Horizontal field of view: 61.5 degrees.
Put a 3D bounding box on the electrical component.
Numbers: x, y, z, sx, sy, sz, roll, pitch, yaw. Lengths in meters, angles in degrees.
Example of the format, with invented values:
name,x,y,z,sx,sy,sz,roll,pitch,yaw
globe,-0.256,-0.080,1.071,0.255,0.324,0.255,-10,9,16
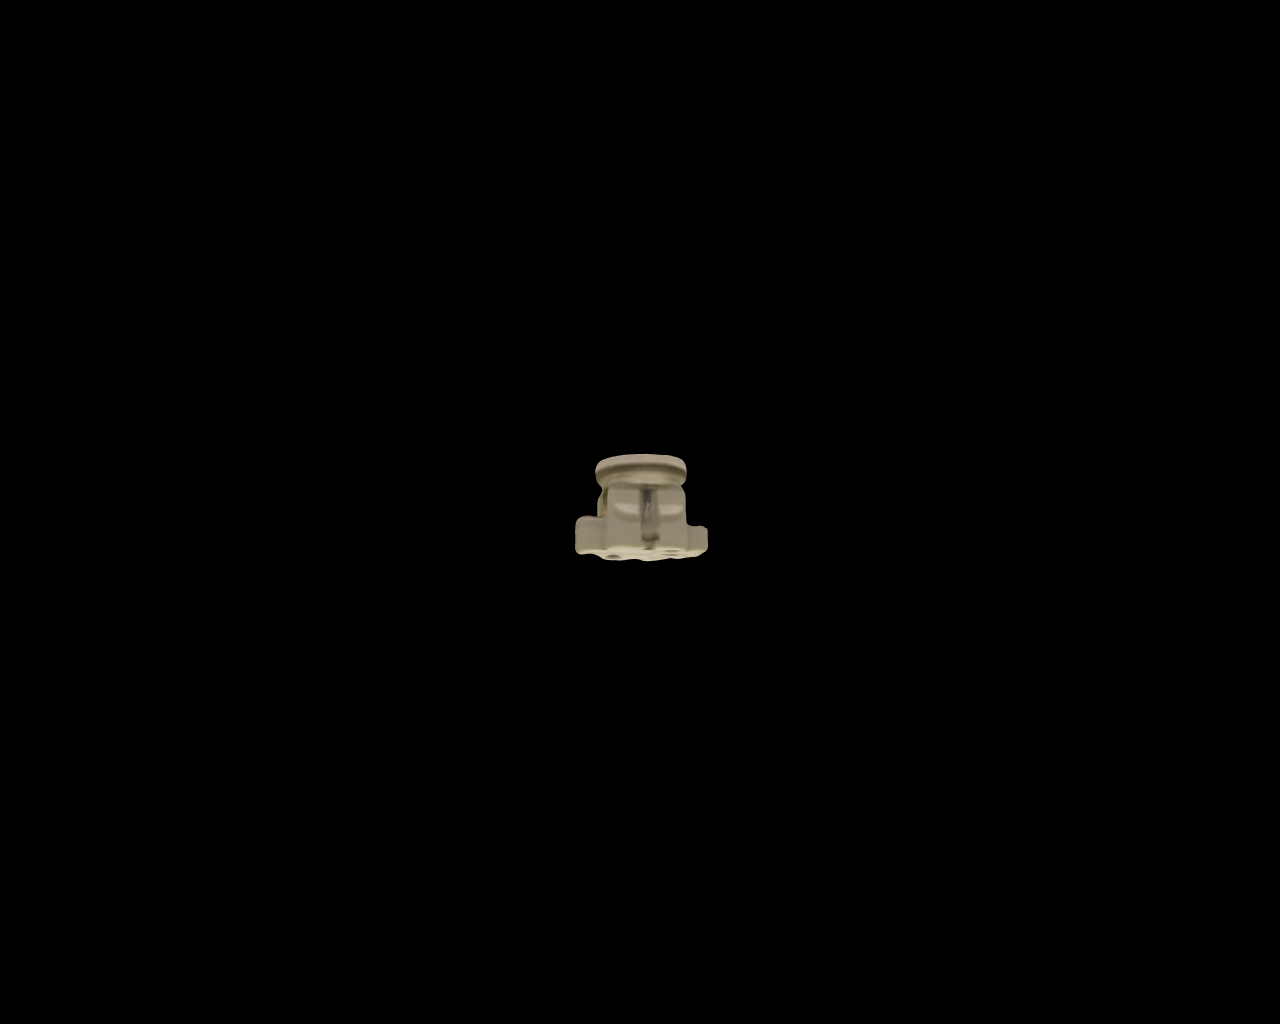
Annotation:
name,x,y,z,sx,sy,sz,roll,pitch,yaw
electrical component,0.001,-0.003,0.650,0.078,0.057,0.058,2,-11,-12
